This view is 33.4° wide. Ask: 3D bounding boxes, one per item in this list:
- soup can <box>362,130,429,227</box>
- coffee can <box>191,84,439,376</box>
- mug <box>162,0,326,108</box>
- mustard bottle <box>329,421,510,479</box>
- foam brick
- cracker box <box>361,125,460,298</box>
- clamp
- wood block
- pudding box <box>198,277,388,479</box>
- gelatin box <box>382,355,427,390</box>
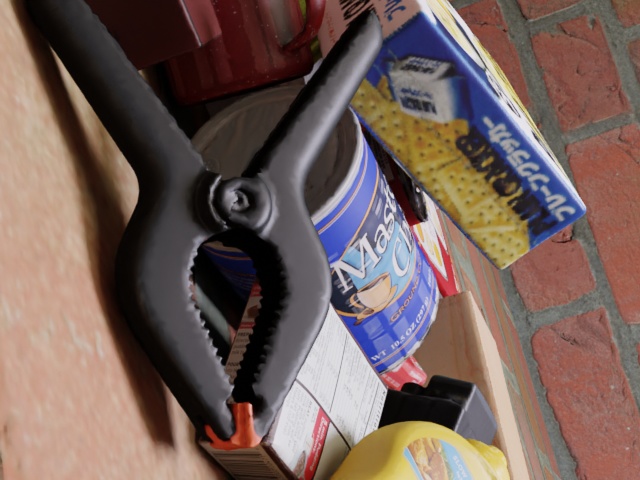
[{"bbox_3d":[0.010,-0.028,0.680,0.068,0.102,0.068,-19,90,-78],"label":"soup can"},{"bbox_3d":[-0.004,0.001,0.577,0.140,0.103,0.103,58,18,-47],"label":"coffee can"},{"bbox_3d":[-0.042,-0.123,0.579,0.093,0.117,0.081,-23,100,-49],"label":"mug"},{"bbox_3d":[0.038,0.138,0.496,0.191,0.058,0.096,-20,89,-52],"label":"mustard bottle"},{"bbox_3d":[-0.088,-0.122,0.508,0.051,0.053,0.078,-71,142,-70],"label":"foam brick"},{"bbox_3d":[0.060,-0.025,0.971,0.213,0.072,0.164,54,20,-51],"label":"cracker box"},{"bbox_3d":[-0.032,-0.018,0.461,0.036,0.164,0.210,-27,-110,63],"label":"clamp"},{"bbox_3d":[0.115,0.158,0.899,0.090,0.090,0.206,58,18,-46],"label":"wood block"},{"bbox_3d":[-0.008,0.085,0.524,0.113,0.039,0.090,60,38,-48],"label":"pudding box"},{"bbox_3d":[0.026,0.060,0.707,0.089,0.030,0.073,50,5,34],"label":"gelatin box"}]
